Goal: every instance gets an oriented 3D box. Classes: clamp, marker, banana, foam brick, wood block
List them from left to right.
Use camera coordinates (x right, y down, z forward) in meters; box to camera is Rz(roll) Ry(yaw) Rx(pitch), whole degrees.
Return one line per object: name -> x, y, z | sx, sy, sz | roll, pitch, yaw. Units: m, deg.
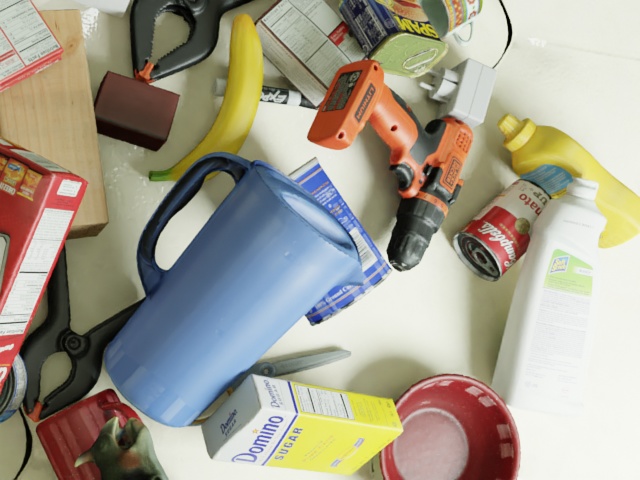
wood block -> -0.265, -0.105, 1.020 | 0.090, 0.091, 0.206 | -7, 85, -19
clamp -> -0.245, 0.088, 1.025 | 0.120, 0.039, 0.171 | 37, 73, -9
foam brick -> -0.188, -0.128, 1.069 | 0.078, 0.053, 0.051 | 17, 77, -17
clamp -> -0.126, -0.247, 1.115 | 0.164, 0.036, 0.210 | 24, 75, -13
banana -> -0.099, -0.132, 1.091 | 0.069, 0.037, 0.198 | 30, 87, -22
marker -> -0.053, -0.154, 1.135 | 0.121, 0.020, 0.020 | 6, 80, -18

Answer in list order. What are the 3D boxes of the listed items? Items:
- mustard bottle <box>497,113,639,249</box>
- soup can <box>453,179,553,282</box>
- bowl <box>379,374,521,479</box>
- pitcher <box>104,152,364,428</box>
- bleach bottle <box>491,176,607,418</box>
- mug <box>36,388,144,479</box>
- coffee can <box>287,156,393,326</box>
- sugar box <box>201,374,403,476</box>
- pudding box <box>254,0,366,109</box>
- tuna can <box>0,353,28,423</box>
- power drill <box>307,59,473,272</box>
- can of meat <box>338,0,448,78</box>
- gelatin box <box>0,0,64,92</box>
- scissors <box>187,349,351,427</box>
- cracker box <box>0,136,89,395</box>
mustard bottle -> 0.272, -0.072, 1.189 | 0.191, 0.096, 0.058 | 40, 72, -9
soup can -> 0.205, -0.011, 1.173 | 0.102, 0.069, 0.068 | -41, 96, -20
bowl -> 0.127, 0.222, 1.119 | 0.162, 0.055, 0.162 | 3, 81, -18
pitcher -> -0.093, 0.047, 0.980 | 0.243, 0.144, 0.149 | -47, 55, 11
bleach bottle -> 0.260, 0.059, 1.143 | 0.102, 0.068, 0.251 | 11, 96, -17
mug -> -0.204, 0.187, 0.987 | 0.093, 0.117, 0.081 | -23, 84, -51
coffee can -> -0.007, 0.001, 1.082 | 0.102, 0.103, 0.140 | -36, 94, -20
sugar box -> -0.016, 0.182, 1.027 | 0.175, 0.093, 0.048 | 13, 43, -38
pudding box -> -0.011, -0.209, 1.136 | 0.113, 0.039, 0.090 | 44, 55, -6
tuna can -> -0.314, 0.131, 0.982 | 0.086, 0.033, 0.086 | -1, 84, 7
power drill -> 0.072, -0.083, 1.116 | 0.187, 0.057, 0.184 | 38, 65, -35
can of meat -> 0.077, -0.227, 1.144 | 0.101, 0.058, 0.084 | 0, 56, -48
gelatin box -> -0.286, -0.186, 0.961 | 0.073, 0.030, 0.089 | -34, 92, -19
scissors -> -0.071, 0.120, 1.090 | 0.201, 0.016, 0.096 | -26, 91, -20
cracker box -> -0.317, 0.009, 0.931 | 0.164, 0.072, 0.214 | 26, 96, 17
